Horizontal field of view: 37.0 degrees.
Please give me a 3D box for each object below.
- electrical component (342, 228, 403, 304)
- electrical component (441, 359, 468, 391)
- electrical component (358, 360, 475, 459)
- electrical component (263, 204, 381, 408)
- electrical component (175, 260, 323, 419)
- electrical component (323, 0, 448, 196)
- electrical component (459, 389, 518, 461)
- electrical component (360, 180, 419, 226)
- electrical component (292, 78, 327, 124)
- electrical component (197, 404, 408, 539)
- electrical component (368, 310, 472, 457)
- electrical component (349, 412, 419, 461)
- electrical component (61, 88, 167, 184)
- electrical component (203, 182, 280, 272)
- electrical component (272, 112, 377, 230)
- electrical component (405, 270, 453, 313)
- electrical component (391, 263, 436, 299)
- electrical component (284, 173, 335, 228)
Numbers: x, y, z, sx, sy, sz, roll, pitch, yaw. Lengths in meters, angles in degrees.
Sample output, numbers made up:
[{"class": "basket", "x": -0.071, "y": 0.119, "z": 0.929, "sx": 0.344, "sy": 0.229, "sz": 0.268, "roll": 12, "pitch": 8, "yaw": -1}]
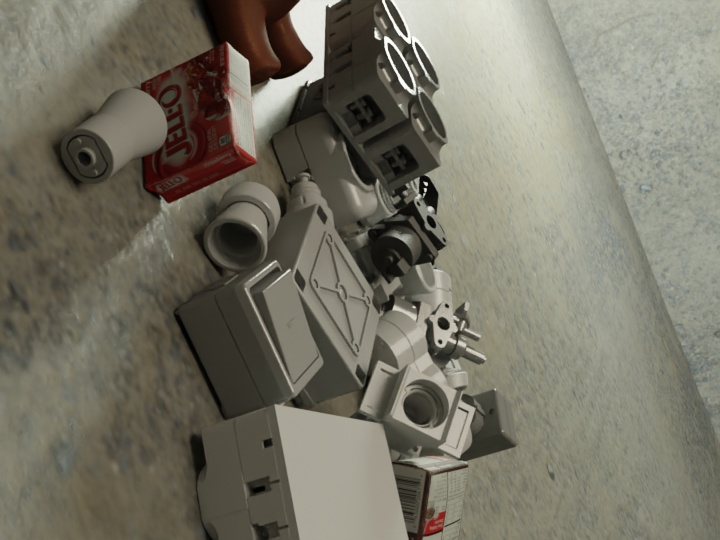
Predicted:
[{"class": "electrical component", "x": 0.000, "y": 0.000, "z": 0.927, "sx": 0.063, "sy": 0.042, "sz": 0.081, "roll": 64, "pitch": 21, "yaw": -5}, {"class": "electrical component", "x": 0.073, "y": 0.092, "z": 1.014, "sx": 0.066, "sy": 0.048, "sz": 0.055, "roll": 17, "pitch": 48, "yaw": -64}, {"class": "electrical component", "x": 0.037, "y": 0.105, "z": 0.783, "sx": 0.081, "sy": 0.063, "sz": 0.042, "roll": 27, "pitch": 60, "yaw": -7}, {"class": "electrical component", "x": -0.037, "y": 0.025, "z": 0.797, "sx": 0.108, "sy": 0.056, "sz": 0.108, "roll": 59, "pitch": 24, "yaw": -26}, {"class": "electrical component", "x": -0.064, "y": 0.049, "z": 0.703, "sx": 0.096, "sy": 0.061, "sz": 0.062, "roll": 66, "pitch": 22, "yaw": -9}, {"class": "electrical component", "x": 0.022, "y": -0.167, "z": 0.952, "sx": 0.105, "sy": 0.060, "sz": 0.186, "roll": 51, "pitch": 22, "yaw": -32}, {"class": "electrical component", "x": 0.101, "y": 0.140, "z": 1.008, "sx": 0.077, "sy": 0.066, "sz": 0.047, "roll": 44, "pitch": 33, "yaw": -48}, {"class": "electrical component", "x": 0.025, "y": -0.070, "z": 1.018, "sx": 0.043, "sy": 0.062, "sz": 0.043, "roll": 50, "pitch": 29, "yaw": -41}, {"class": "electrical component", "x": -0.015, "y": -0.129, "z": 0.994, "sx": 0.099, "sy": 0.048, "sz": 0.099, "roll": 58, "pitch": 23, "yaw": -28}, {"class": "electrical component", "x": -0.035, "y": 0.143, "z": 0.689, "sx": 0.150, "sy": 0.062, "sz": 0.089, "roll": 25, "pitch": 49, "yaw": -61}, {"class": "electrical component", "x": 0.033, "y": 0.110, "z": 0.895, "sx": 0.074, "sy": 0.052, "sz": 0.138, "roll": -33, "pitch": 100, "yaw": -36}, {"class": "electrical component", "x": 0.016, "y": 0.137, "z": 0.839, "sx": 0.055, "sy": 0.045, "sz": 0.045, "roll": 42, "pitch": 35, "yaw": -51}, {"class": "electrical component", "x": -0.149, "y": -0.078, "z": 0.645, "sx": 0.044, "sy": 0.044, "sz": 0.065, "roll": 62, "pitch": 27, "yaw": -18}, {"class": "electrical component", "x": -0.082, "y": -0.031, "z": 0.756, "sx": 0.045, "sy": 0.045, "sz": 0.055, "roll": 59, "pitch": 23, "yaw": -25}, {"class": "electrical component", "x": -0.026, "y": -0.083, "z": 0.915, "sx": 0.095, "sy": 0.059, "sz": 0.054, "roll": 69, "pitch": 21, "yaw": -1}, {"class": "electrical component", "x": 0.062, "y": 0.032, "z": 1.030, "sx": 0.055, "sy": 0.055, "sz": 0.047, "roll": 38, "pitch": 41, "yaw": -53}, {"class": "electrical component", "x": 0.036, "y": 0.008, "z": 0.985, "sx": 0.045, "sy": 0.055, "sz": 0.045, "roll": 50, "pitch": 29, "yaw": -40}, {"class": "electrical component", "x": -0.042, "y": -0.043, "z": 0.866, "sx": 0.040, "sy": 0.040, "sz": 0.078, "roll": 37, "pitch": 38, "yaw": -54}]
